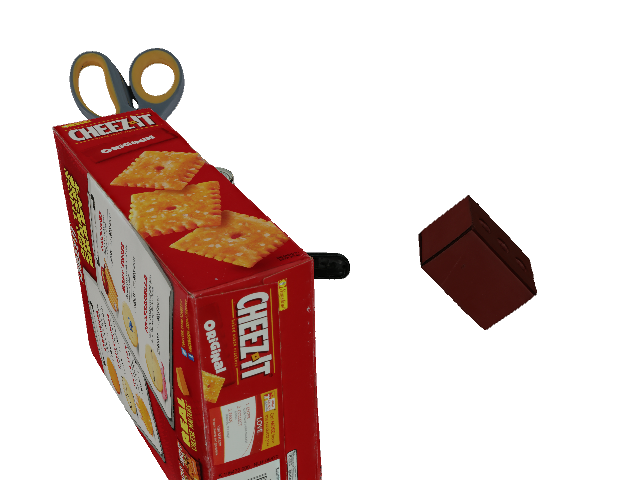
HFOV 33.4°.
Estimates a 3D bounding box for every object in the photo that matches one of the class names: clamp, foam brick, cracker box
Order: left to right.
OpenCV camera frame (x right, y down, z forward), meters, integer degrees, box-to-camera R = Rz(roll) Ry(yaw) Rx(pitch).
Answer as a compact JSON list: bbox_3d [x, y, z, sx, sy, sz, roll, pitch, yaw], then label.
[{"bbox_3d":[-0.077,0.039,0.598,0.072,0.164,0.214,-16,33,-23],"label":"cracker box"},{"bbox_3d":[-0.099,0.029,1.053,0.210,0.036,0.164,11,21,43],"label":"clamp"},{"bbox_3d":[0.118,0.017,0.803,0.051,0.078,0.053,-38,21,21],"label":"foam brick"}]

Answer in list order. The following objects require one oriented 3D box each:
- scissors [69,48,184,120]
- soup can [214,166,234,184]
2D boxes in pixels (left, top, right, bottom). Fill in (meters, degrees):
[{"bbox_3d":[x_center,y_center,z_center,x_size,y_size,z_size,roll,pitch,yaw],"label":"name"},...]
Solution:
[{"bbox_3d":[-0.122,-0.073,0.805,0.096,0.202,0.016,-27,-23,-17],"label":"scissors"},{"bbox_3d":[-0.135,-0.031,1.299,0.068,0.102,0.068,-2,27,1],"label":"soup can"}]
